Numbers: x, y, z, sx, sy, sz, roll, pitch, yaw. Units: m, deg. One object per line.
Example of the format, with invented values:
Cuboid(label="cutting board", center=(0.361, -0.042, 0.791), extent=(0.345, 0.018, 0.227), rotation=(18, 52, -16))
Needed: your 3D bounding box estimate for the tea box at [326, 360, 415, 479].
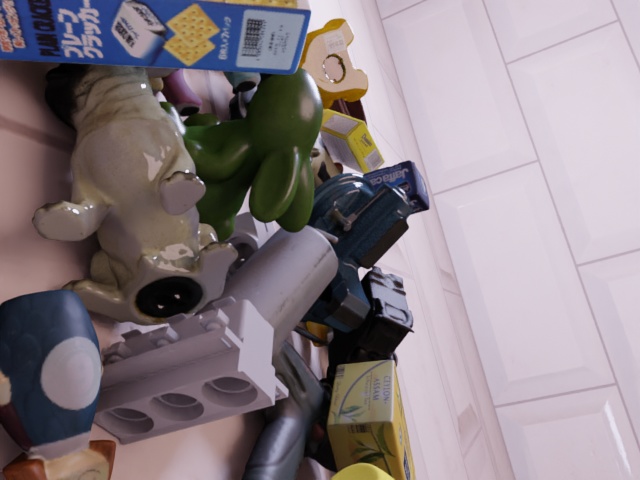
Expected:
Cuboid(label="tea box", center=(0.060, 0.225, 0.571), extent=(0.098, 0.068, 0.169), rotation=(-74, 155, -63))

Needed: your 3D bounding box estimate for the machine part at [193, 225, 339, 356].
Cuboid(label="machine part", center=(-0.054, 0.058, 0.496), extent=(0.243, 0.079, 0.079), rotation=(-50, 123, -42))

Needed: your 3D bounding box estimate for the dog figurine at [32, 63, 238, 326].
Cuboid(label="dog figurine", center=(-0.142, -0.045, 0.422), extent=(0.172, 0.121, 0.191), rotation=(99, -24, -43))

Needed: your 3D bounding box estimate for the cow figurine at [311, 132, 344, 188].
Cuboid(label="cow figurine", center=(-0.023, -0.116, 0.822), extent=(0.194, 0.086, 0.127), rotation=(56, 23, -49))

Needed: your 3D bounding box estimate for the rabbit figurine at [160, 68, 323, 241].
Cuboid(label="rabbit figurine", center=(-0.068, -0.081, 0.487), extent=(0.159, 0.170, 0.121), rotation=(63, 18, 14))

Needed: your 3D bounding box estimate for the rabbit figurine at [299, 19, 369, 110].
Cuboid(label="rabbit figurine", center=(-0.033, -0.243, 0.828), extent=(0.162, 0.173, 0.121), rotation=(-37, 114, -23))

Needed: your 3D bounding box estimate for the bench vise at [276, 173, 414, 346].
Cuboid(label="bench vise", center=(-0.007, -0.005, 0.670), extent=(0.128, 0.223, 0.241), rotation=(20, 21, -50))

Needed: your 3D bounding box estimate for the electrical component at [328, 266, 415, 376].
Cuboid(label="electrical component", center=(0.057, 0.116, 0.685), extent=(0.058, 0.134, 0.115), rotation=(26, 25, -13))

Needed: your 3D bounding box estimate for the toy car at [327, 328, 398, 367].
Cuboid(label="toy car", center=(0.055, 0.131, 0.806), extent=(0.103, 0.109, 0.162), rotation=(30, 53, -30))

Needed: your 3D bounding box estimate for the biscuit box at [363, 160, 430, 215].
Cuboid(label="biscuit box", center=(0.052, -0.052, 0.777), extent=(0.062, 0.203, 0.059), rotation=(38, 40, -56))

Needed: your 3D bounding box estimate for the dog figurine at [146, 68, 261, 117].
Cuboid(label="dog figurine", center=(-0.154, -0.247, 0.545), extent=(0.191, 0.108, 0.219), rotation=(18, 51, -64))

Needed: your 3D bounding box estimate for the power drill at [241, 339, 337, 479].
Cuboid(label="power drill", center=(-0.023, 0.217, 0.520), extent=(0.231, 0.086, 0.207), rotation=(65, 24, -25))

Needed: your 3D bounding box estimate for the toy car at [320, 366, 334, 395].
Cuboid(label="toy car", center=(0.049, 0.260, 0.692), extent=(0.089, 0.053, 0.202), rotation=(9, 64, -45))

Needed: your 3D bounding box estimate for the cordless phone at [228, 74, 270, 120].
Cuboid(label="cordless phone", center=(-0.063, -0.194, 0.636), extent=(0.184, 0.089, 0.147), rotation=(104, -11, -48))

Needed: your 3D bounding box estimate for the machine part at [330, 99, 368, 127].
Cuboid(label="machine part", center=(0.026, -0.276, 1.093), extent=(0.201, 0.087, 0.201), rotation=(-66, 136, -63))

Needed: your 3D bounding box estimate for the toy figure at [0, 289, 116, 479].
Cuboid(label="toy figure", center=(-0.151, 0.108, 0.304), extent=(0.064, 0.058, 0.154), rotation=(-7, 78, -31))
